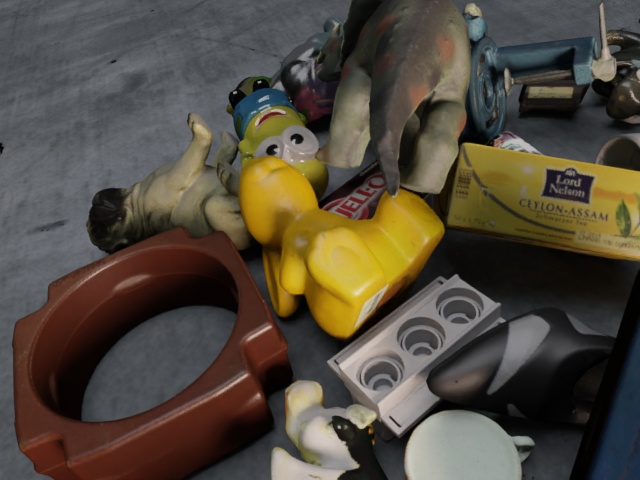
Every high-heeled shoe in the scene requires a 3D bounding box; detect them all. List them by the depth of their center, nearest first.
[{"bbox_3d":[0.203,0.110,0.331,0.249,0.086,0.145,-7,29,-13],"label":"high-heeled shoe"}]

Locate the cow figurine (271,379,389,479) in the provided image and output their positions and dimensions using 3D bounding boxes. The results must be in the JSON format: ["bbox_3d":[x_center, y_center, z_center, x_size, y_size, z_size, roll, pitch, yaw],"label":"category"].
[{"bbox_3d":[0.016,0.166,0.347,0.098,0.068,0.167,-4,46,3],"label":"cow figurine"}]

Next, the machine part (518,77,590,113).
[{"bbox_3d":[0.303,-0.206,0.692,0.084,0.039,0.139,2,46,28],"label":"machine part"}]

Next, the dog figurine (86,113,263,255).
[{"bbox_3d":[-0.148,-0.016,0.587,0.190,0.121,0.172,-41,65,11],"label":"dog figurine"}]

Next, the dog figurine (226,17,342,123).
[{"bbox_3d":[-0.015,-0.190,0.712,0.219,0.108,0.192,-41,51,-21],"label":"dog figurine"}]

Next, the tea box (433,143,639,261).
[{"bbox_3d":[0.187,-0.029,0.450,0.170,0.068,0.098,9,2,2],"label":"tea box"}]

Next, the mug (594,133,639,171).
[{"bbox_3d":[0.330,-0.056,0.492,0.107,0.080,0.110,-8,36,-7],"label":"mug"}]

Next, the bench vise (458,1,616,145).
[{"bbox_3d":[0.215,-0.201,0.634,0.241,0.128,0.223,1,49,35],"label":"bench vise"}]

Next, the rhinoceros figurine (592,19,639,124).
[{"bbox_3d":[0.394,-0.206,0.648,0.112,0.073,0.190,37,59,28],"label":"rhinoceros figurine"}]

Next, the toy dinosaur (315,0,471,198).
[{"bbox_3d":[0.071,-0.153,0.471,0.131,0.192,0.405,8,14,-6],"label":"toy dinosaur"}]

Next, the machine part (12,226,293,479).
[{"bbox_3d":[-0.139,0.094,0.453,0.201,0.087,0.201,-26,43,-11],"label":"machine part"}]

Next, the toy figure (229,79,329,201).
[{"bbox_3d":[-0.045,-0.110,0.595,0.082,0.089,0.180,-42,44,11],"label":"toy figure"}]

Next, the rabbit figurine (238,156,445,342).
[{"bbox_3d":[-0.001,-0.001,0.466,0.173,0.162,0.122,40,62,17],"label":"rabbit figurine"}]

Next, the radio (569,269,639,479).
[{"bbox_3d":[0.198,0.125,0.258,0.131,0.073,0.229,19,87,26],"label":"radio"}]
